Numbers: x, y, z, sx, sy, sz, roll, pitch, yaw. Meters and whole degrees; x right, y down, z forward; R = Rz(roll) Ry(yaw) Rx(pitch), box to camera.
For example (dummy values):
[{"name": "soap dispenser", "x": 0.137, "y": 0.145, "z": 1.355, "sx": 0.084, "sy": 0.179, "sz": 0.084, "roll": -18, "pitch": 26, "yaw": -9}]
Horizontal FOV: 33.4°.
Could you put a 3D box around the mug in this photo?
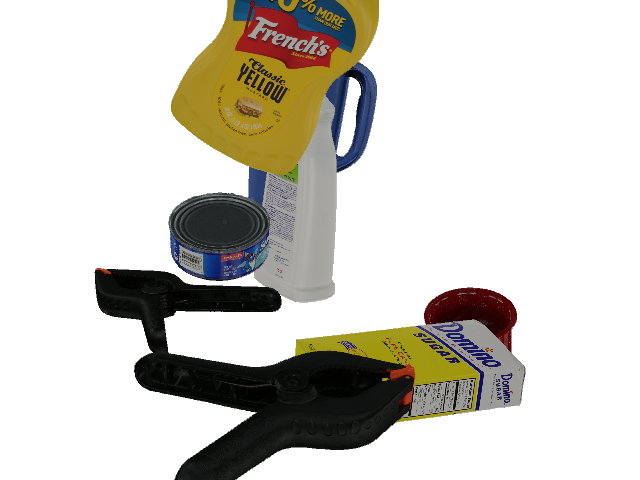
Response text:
[{"name": "mug", "x": 0.160, "y": 0.101, "z": 1.104, "sx": 0.093, "sy": 0.081, "sz": 0.117, "roll": 10, "pitch": 36, "yaw": 24}]

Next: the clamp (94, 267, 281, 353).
[{"name": "clamp", "x": -0.168, "y": 0.065, "z": 1.090, "sx": 0.210, "sy": 0.036, "sz": 0.164, "roll": 11, "pitch": 20, "yaw": 34}]

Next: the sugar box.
[{"name": "sugar box", "x": 0.075, "y": 0.112, "z": 0.911, "sx": 0.176, "sy": 0.048, "sz": 0.093, "roll": -7, "pitch": 26, "yaw": -18}]

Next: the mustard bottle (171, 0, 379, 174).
[{"name": "mustard bottle", "x": -0.017, "y": -0.137, "z": 0.686, "sx": 0.096, "sy": 0.192, "sz": 0.058, "roll": 30, "pitch": 33, "yaw": -6}]

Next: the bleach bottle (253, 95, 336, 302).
[{"name": "bleach bottle", "x": -0.019, "y": -0.064, "z": 1.204, "sx": 0.067, "sy": 0.251, "sz": 0.103, "roll": -8, "pitch": 23, "yaw": -40}]

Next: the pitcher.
[{"name": "pitcher", "x": -0.024, "y": -0.142, "z": 1.415, "sx": 0.144, "sy": 0.243, "sz": 0.149, "roll": -3, "pitch": 24, "yaw": -21}]

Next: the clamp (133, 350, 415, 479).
[{"name": "clamp", "x": -0.021, "y": 0.103, "z": 0.629, "sx": 0.171, "sy": 0.039, "sz": 0.120, "roll": -3, "pitch": 36, "yaw": -11}]

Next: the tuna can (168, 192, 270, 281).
[{"name": "tuna can", "x": -0.086, "y": -0.003, "z": 0.910, "sx": 0.086, "sy": 0.034, "sz": 0.086, "roll": 2, "pitch": 36, "yaw": -1}]
